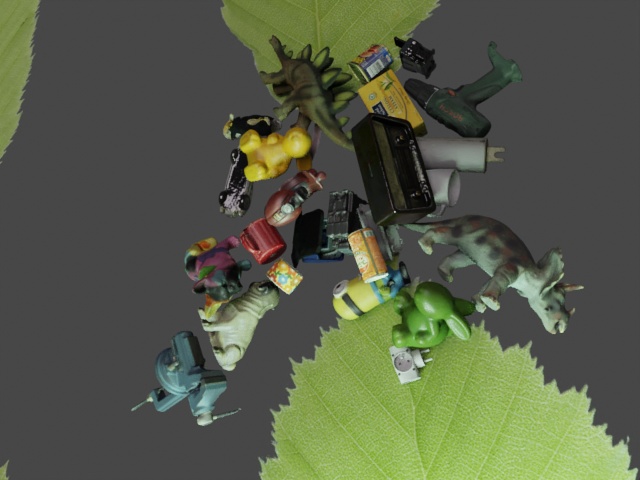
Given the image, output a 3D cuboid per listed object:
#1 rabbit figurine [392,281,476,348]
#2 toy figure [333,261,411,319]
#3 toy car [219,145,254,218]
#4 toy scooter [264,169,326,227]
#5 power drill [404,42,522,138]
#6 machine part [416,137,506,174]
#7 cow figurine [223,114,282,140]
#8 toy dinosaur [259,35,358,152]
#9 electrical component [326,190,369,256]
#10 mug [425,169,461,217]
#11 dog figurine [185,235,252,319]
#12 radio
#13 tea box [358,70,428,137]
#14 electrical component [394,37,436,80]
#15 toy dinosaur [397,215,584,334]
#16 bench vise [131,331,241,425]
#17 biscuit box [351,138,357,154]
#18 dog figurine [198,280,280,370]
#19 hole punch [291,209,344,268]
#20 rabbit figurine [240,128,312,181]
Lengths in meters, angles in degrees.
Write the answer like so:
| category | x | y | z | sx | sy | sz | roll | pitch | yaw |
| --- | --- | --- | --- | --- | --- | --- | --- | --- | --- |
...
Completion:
| category | x | y | z | sx | sy | sz | roll | pitch | yaw |
| --- | --- | --- | --- | --- | --- | --- | --- | --- | --- |
| rabbit figurine | 0.223 | 0.149 | 1.060 | 0.159 | 0.170 | 0.121 | 15 | 58 | 9 |
| toy figure | 0.112 | 0.110 | 1.173 | 0.180 | 0.082 | 0.089 | -22 | 69 | 10 |
| toy car | -0.202 | -0.153 | 1.373 | 0.074 | 0.056 | 0.201 | 11 | 80 | 16 |
| toy scooter | -0.048 | -0.108 | 1.244 | 0.184 | 0.075 | 0.135 | -51 | 18 | -26 |
| power drill | 0.333 | -0.351 | 1.224 | 0.207 | 0.086 | 0.232 | -39 | 67 | 2 |
| machine part | 0.284 | -0.189 | 1.196 | 0.243 | 0.079 | 0.079 | 4 | 77 | 20 |
| cow figurine | -0.188 | -0.286 | 1.383 | 0.168 | 0.098 | 0.068 | 4 | 83 | 20 |
| toy dinosaur | -0.017 | -0.353 | 1.314 | 0.198 | 0.105 | 0.471 | -36 | 64 | 20 |
| electrical component | 0.067 | -0.034 | 1.206 | 0.058 | 0.114 | 0.134 | -7 | 73 | 34 |
| mug | 0.246 | -0.106 | 1.191 | 0.107 | 0.080 | 0.109 | 10 | 86 | 35 |
| dog figurine | -0.254 | 0.086 | 1.232 | 0.192 | 0.219 | 0.108 | -8 | 117 | 17 |
| radio | 0.155 | -0.147 | 1.133 | 0.073 | 0.131 | 0.229 | -32 | 65 | 51 |
| tea box | 0.172 | -0.305 | 1.274 | 0.098 | 0.068 | 0.170 | -31 | 68 | 11 |
| electrical component | 0.220 | -0.445 | 1.293 | 0.119 | 0.074 | 0.048 | 33 | 85 | 19 |
| toy dinosaur | 0.343 | 0.023 | 1.100 | 0.192 | 0.131 | 0.405 | -37 | 60 | -9 |
| bench vise | -0.321 | 0.341 | 1.248 | 0.240 | 0.129 | 0.223 | -38 | 74 | 28 |
| biscuit box | 0.133 | -0.164 | 1.251 | 0.059 | 0.062 | 0.203 | -23 | 68 | 14 |
| dog figurine | -0.167 | 0.197 | 1.251 | 0.191 | 0.172 | 0.121 | -21 | 29 | -13 |
| hole punch | -0.003 | -0.004 | 1.252 | 0.116 | 0.092 | 0.142 | -14 | 69 | 51 |
| rabbit figurine | -0.084 | -0.208 | 1.291 | 0.173 | 0.162 | 0.122 | -25 | 65 | 35 |
